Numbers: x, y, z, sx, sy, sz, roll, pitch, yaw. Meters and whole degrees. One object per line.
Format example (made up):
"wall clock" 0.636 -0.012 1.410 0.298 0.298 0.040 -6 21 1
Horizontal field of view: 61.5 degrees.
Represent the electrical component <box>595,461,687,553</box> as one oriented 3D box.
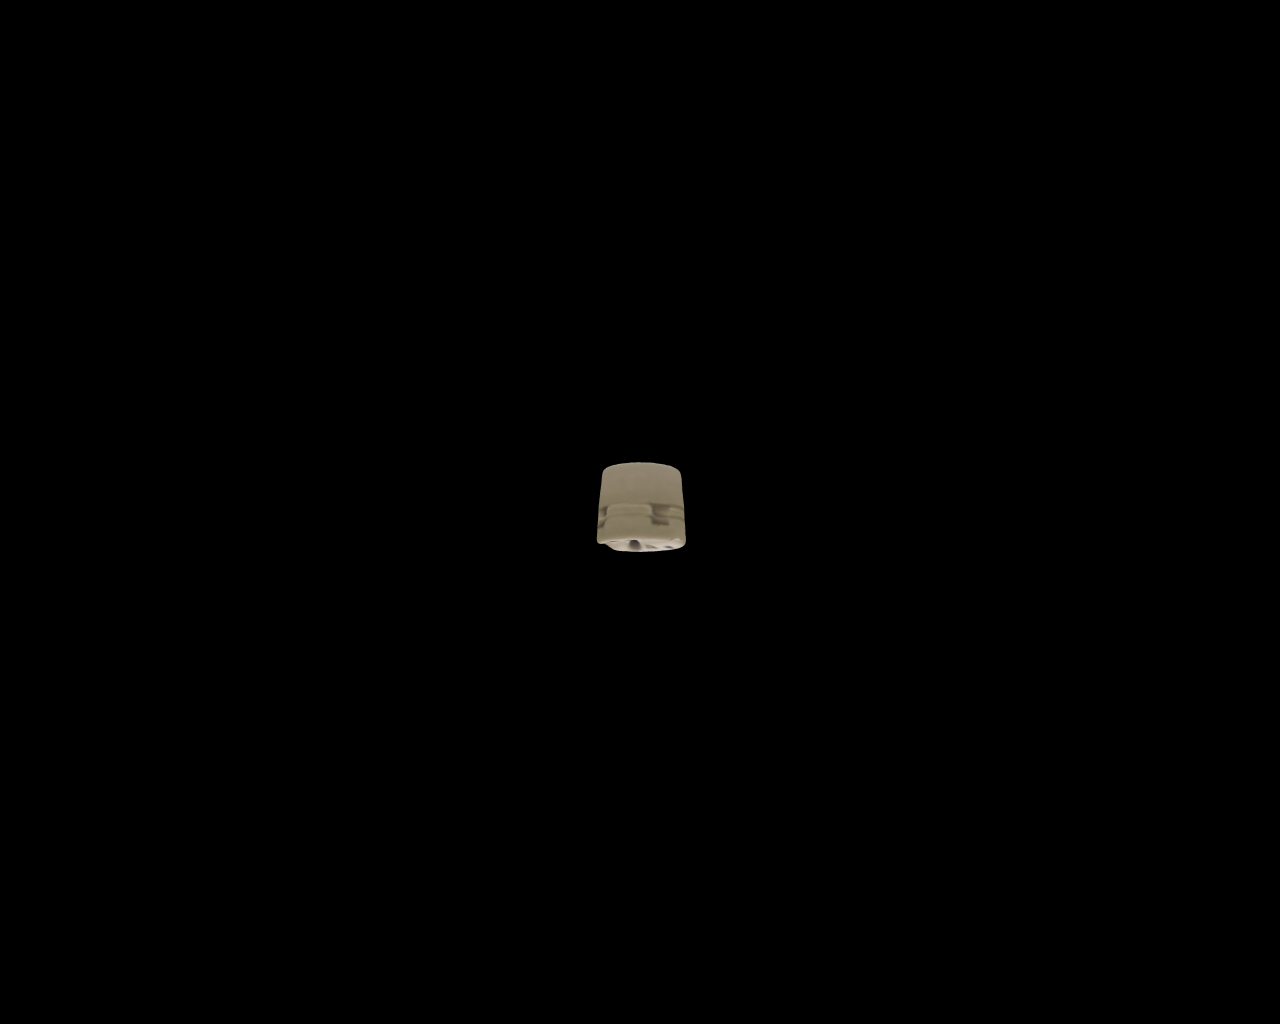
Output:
"electrical component" 0.001 -0.003 0.650 0.055 0.047 0.055 0 -11 0
